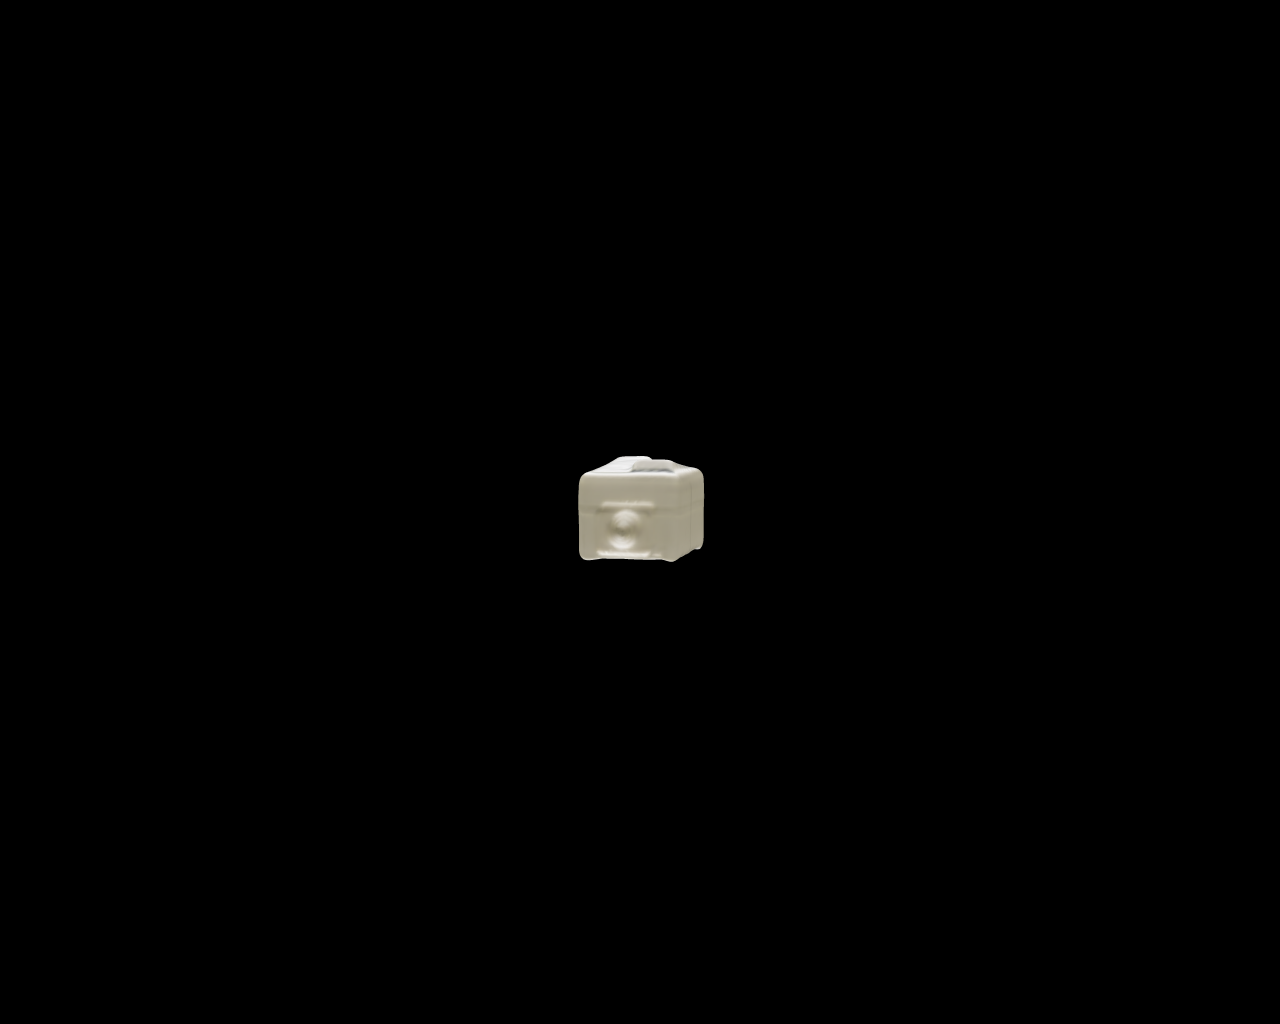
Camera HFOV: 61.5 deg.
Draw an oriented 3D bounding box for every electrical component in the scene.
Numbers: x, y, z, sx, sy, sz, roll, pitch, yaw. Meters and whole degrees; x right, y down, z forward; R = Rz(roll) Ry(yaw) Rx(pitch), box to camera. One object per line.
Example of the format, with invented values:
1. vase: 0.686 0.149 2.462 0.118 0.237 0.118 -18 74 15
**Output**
1. electrical component: 0.001 -0.003 0.650 0.062 0.061 0.096 1 5 15
